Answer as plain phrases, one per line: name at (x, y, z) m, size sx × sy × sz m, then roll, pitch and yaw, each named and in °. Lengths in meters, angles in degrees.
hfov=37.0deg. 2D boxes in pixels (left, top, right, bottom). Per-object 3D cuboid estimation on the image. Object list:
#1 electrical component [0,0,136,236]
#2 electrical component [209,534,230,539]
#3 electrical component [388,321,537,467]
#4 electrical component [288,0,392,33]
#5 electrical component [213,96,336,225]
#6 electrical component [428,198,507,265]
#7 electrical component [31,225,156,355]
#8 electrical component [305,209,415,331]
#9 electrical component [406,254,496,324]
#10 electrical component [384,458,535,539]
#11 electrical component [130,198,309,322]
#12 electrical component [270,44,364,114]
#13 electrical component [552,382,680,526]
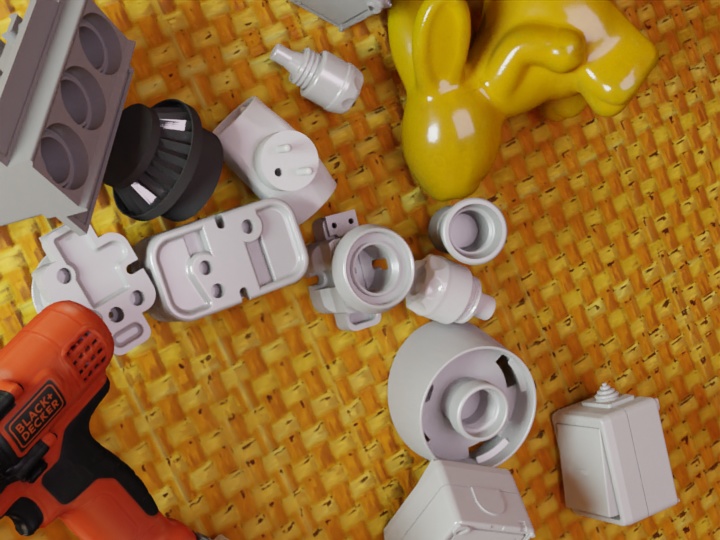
electrical component at (-0.174, -0.087, 0.591) m, size 0.078 × 0.063 × 0.121 m, roll 48°, pitch 39°, yaw -46°
electrical component at (-0.058, 0.221, 0.633) m, size 0.056 × 0.109 × 0.108 m, roll -42°, pitch 106°, yaw -20°
electrical component at (0.071, 0.088, 0.744) m, size 0.099 × 0.064 × 0.099 m, roll -5°, pitch 102°, yaw -23°
electrical component at (-0.017, -0.203, 0.703) m, size 0.096 × 0.062 × 0.061 m, roll 24°, pitch 77°, yaw -24°
electrical component at (-0.050, -0.067, 0.669) m, size 0.077 × 0.079 × 0.043 m, roll 46°, pitch 77°, yaw -17°
electrical component at (0.070, -0.027, 0.735) m, size 0.044 × 0.065 × 0.044 m, roll -1°, pitch 93°, yaw -10°
electrical component at (-0.157, 0.011, 0.622) m, size 0.058 × 0.057 × 0.078 m, roll -33°, pitch 102°, yaw -25°
electrical component at (0.000, 0.000, 0.703) m, size 0.058 × 0.057 × 0.078 m, roll -16°, pitch 95°, yaw -27°
electrical component at (0.065, 0.017, 0.743) m, size 0.062 × 0.043 × 0.043 m, roll 21°, pitch 78°, yaw -26°
electrical component at (0.060, 0.175, 0.713) m, size 0.062 × 0.061 × 0.096 m, roll 13°, pitch 126°, yaw -26°
electrical component at (-0.088, -0.006, 0.657) m, size 0.095 × 0.059 × 0.053 m, roll -21°, pitch 97°, yaw -26°
electrical component at (-0.030, -0.129, 0.707) m, size 0.061 × 0.035 × 0.035 m, roll 26°, pitch 76°, yaw -20°
electrical component at (0.181, 0.131, 0.786) m, size 0.061 × 0.062 × 0.096 m, roll -15°, pitch 94°, yaw -27°
